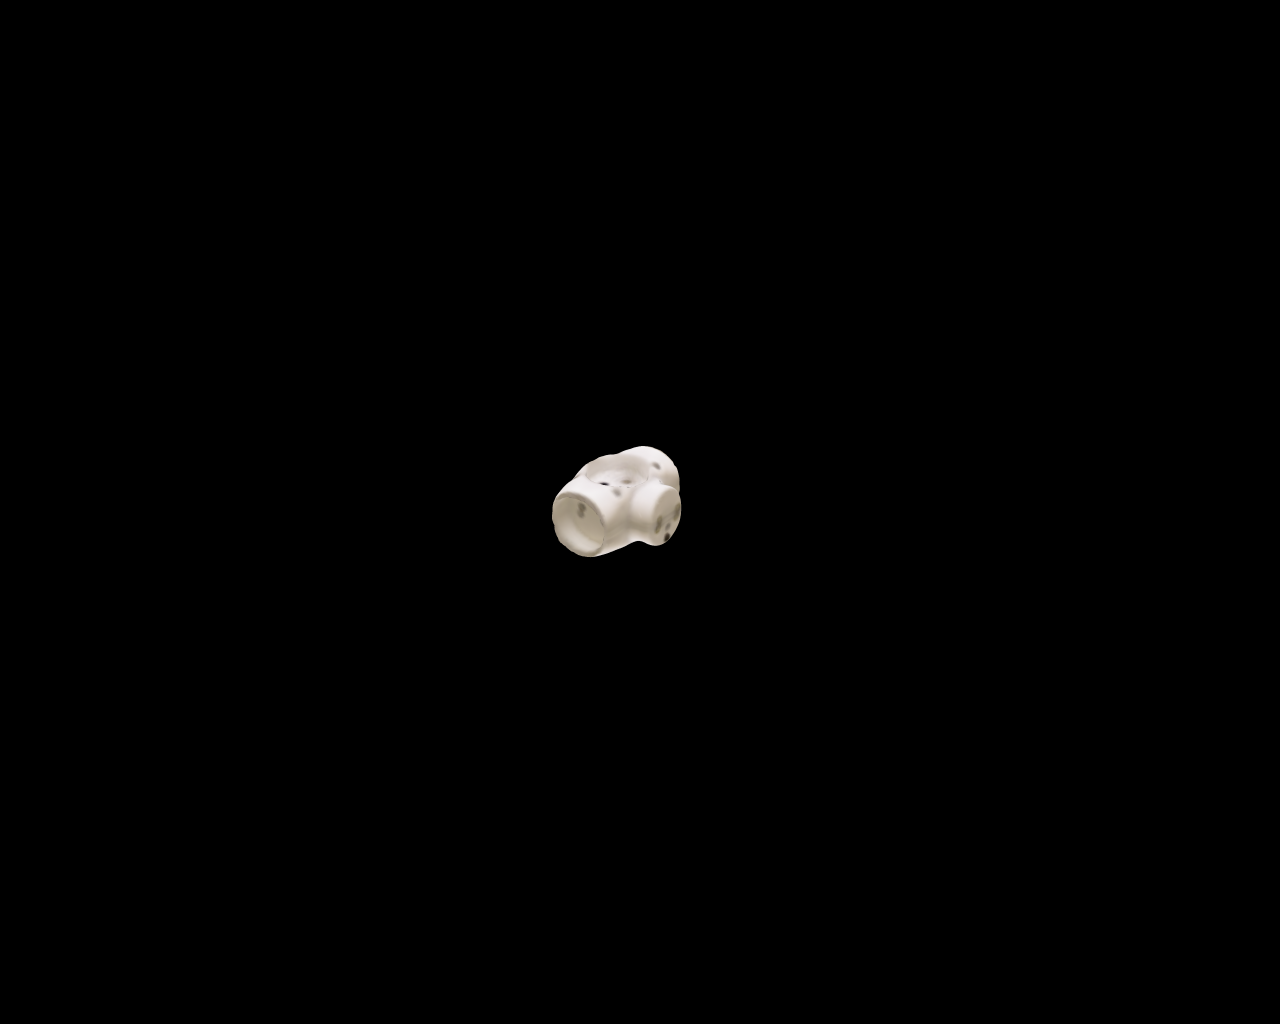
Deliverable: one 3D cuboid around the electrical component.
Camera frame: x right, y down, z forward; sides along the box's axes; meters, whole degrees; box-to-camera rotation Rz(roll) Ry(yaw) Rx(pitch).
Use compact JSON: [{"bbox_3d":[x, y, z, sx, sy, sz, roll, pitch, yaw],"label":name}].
[{"bbox_3d":[0.001,-0.003,0.650,0.079,0.044,0.077,20,35,31],"label":"electrical component"}]
